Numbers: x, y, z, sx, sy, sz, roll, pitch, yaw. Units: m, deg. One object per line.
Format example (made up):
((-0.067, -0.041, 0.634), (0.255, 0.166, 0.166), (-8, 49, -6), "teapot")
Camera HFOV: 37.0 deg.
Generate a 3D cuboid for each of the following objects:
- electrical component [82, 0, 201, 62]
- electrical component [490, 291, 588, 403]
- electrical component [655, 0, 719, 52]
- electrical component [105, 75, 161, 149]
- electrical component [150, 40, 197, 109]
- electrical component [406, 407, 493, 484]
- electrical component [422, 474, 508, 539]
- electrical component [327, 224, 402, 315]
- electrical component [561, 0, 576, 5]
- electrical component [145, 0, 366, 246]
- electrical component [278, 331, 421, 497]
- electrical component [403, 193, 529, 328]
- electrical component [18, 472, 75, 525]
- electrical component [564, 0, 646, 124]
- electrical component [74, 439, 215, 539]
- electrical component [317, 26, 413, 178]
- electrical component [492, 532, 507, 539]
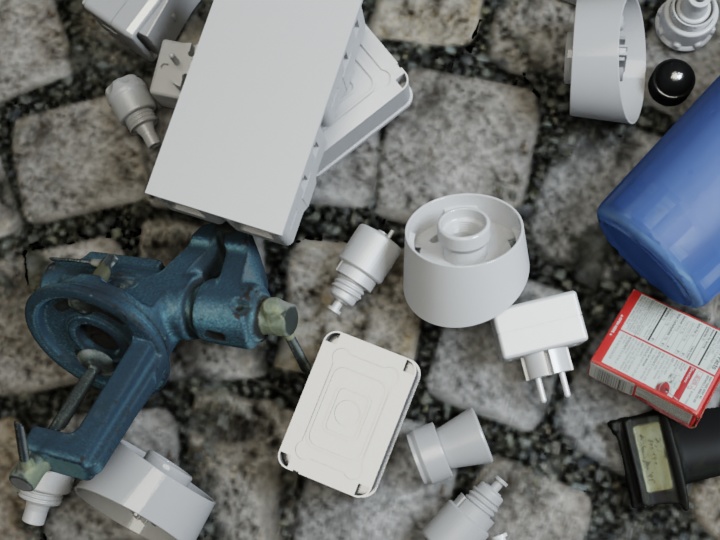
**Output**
((-0.170, -0.229, 0.892), (0.061, 0.061, 0.096), (35, 86, 11), "electrical component")
((0.141, 0.063, 0.828), (0.066, 0.047, 0.076), (-14, 80, 2), "electrical component")
((0.262, -0.204, 0.851), (0.048, 0.062, 0.048), (-1, 81, 5), "electrical component")
((-0.184, -0.129, 0.892), (0.035, 0.035, 0.061), (-29, 83, 0), "electrical component")
((-0.135, -0.159, 0.871), (0.066, 0.076, 0.047), (12, 83, 6), "electrical component")
((0.069, 0.135, 0.824), (0.055, 0.045, 0.045), (-21, 80, 2), "electrical component")
((0.082, 0.188, 0.817), (0.040, 0.040, 0.078), (41, 87, 10), "electrical component")
((0.000, 0.000, 0.853), (0.040, 0.040, 0.078), (32, 85, 9), "electrical component")
((0.186, -0.245, 0.857), (0.083, 0.075, 0.047), (22, 84, 8), "electrical component")
((-0.074, -0.123, 0.809), (0.105, 0.060, 0.186), (18, 83, 7), "electrical component")
((-0.007, 0.111, 0.828), (0.078, 0.057, 0.113), (21, 84, 8), "electrical component")
((0.080, -0.011, 0.827), (0.099, 0.064, 0.099), (-5, 40, 4), "electrical component")
((-0.249, 0.169, 0.847), (0.048, 0.048, 0.062), (17, 89, 7), "electrical component")
((0.192, -0.164, 0.836), (0.064, 0.099, 0.099), (4, 81, 12), "electrical component")
((-0.161, 0.173, 0.813), (0.099, 0.099, 0.064), (32, 79, 9), "electrical component")
((-0.022, -0.137, 0.868), (0.113, 0.057, 0.078), (-38, 81, -2), "electrical component")
((0.118, 0.236, 0.806), (0.040, 0.040, 0.078), (-20, 80, 1), "electrical component")
